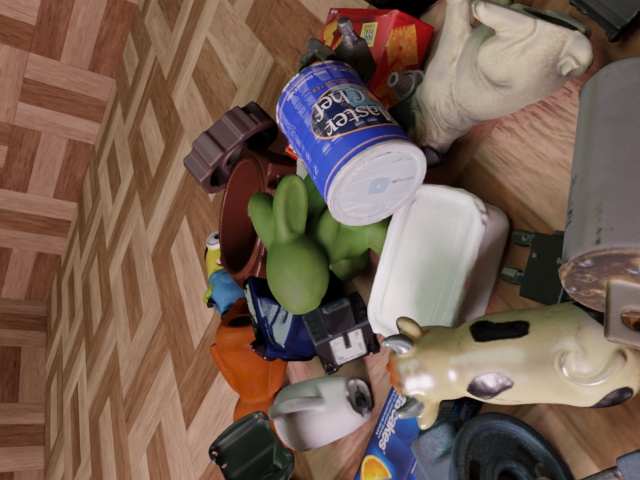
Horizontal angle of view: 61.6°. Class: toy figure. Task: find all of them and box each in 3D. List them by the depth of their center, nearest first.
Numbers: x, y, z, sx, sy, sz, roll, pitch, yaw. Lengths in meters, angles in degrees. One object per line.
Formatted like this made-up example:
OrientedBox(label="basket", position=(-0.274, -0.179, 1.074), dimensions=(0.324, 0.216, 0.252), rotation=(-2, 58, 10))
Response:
OrientedBox(label="toy figure", position=(-0.162, 0.064, 0.934), dimensions=(0.089, 0.082, 0.180), rotation=(-44, 49, 38))

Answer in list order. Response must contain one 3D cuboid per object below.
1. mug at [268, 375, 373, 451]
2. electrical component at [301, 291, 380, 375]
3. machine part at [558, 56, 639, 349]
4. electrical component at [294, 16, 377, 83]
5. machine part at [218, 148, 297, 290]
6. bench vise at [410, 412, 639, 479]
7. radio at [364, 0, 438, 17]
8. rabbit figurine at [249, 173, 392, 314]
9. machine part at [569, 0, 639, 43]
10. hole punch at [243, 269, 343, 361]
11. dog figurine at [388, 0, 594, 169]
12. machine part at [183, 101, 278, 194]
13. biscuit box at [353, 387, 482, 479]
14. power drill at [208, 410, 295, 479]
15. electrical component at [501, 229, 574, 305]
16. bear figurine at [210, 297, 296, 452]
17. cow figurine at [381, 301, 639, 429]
OrientedBox(label="mug", position=(0.000, 0.195, 0.633), dimensions=(0.107, 0.109, 0.081), rotation=(-30, 50, 32))
OrientedBox(label="electrical component", position=(0.020, 0.095, 0.602), dimensions=(0.119, 0.075, 0.048), rotation=(68, 175, -45))
OrientedBox(label="machine part", position=(0.207, -0.040, 0.356), dimensions=(0.079, 0.079, 0.243), rotation=(-23, 38, 52))
OrientedBox(label="electrical component", position=(0.019, -0.189, 0.600), dimensions=(0.045, 0.102, 0.078), rotation=(34, 88, 31))
OrientedBox(label="machine part", position=(-0.087, -0.031, 0.824), dimensions=(0.201, 0.087, 0.201), rotation=(36, 114, 58))
OrientedBox(label="bench vise", position=(0.162, 0.209, 0.368), dimensions=(0.240, 0.129, 0.224), rotation=(-54, 42, 40))
OrientedBox(label="radio", position=(0.142, -0.360, 0.606), dimensions=(0.230, 0.073, 0.131), rotation=(-18, 66, 54))
OrientedBox(label="rabbit figurine", position=(-0.001, -0.002, 0.592), dimensions=(0.121, 0.159, 0.170), rotation=(-25, 20, 45))
OrientedBox(label="machine part", position=(0.263, -0.231, 0.419), dimensions=(0.139, 0.039, 0.084), rotation=(-52, 36, 37))
OrientedBox(label="hole punch", position=(-0.024, 0.090, 0.680), dimensions=(0.092, 0.142, 0.116), rotation=(-27, 65, 24))
OrientedBox(label="dog figurine", position=(0.152, -0.132, 0.520), dimensions=(0.172, 0.121, 0.190), rotation=(-116, 34, -49))
OrientedBox(label="machine part", position=(-0.148, -0.153, 0.897), dimensions=(0.056, 0.179, 0.179), rotation=(49, 131, 4))
OrientedBox(label="biscuit box", position=(0.085, 0.219, 0.531), dimensions=(0.063, 0.059, 0.202), rotation=(37, 111, 54))
OrientedBox(label="power drill", position=(-0.045, 0.294, 0.603), dimensions=(0.232, 0.086, 0.207), rotation=(32, 145, 58))
OrientedBox(label="electrical component", position=(0.198, 0.023, 0.454), dimensions=(0.094, 0.021, 0.063), rotation=(21, 98, 57))
OrientedBox(label="bear figurine", position=(-0.079, 0.192, 0.763), dimensions=(0.120, 0.132, 0.195), rotation=(-6, 107, 22))
OrientedBox(label="cow figurine", position=(0.135, 0.091, 0.406), dimensions=(0.195, 0.127, 0.085), rotation=(-16, 79, 44))
